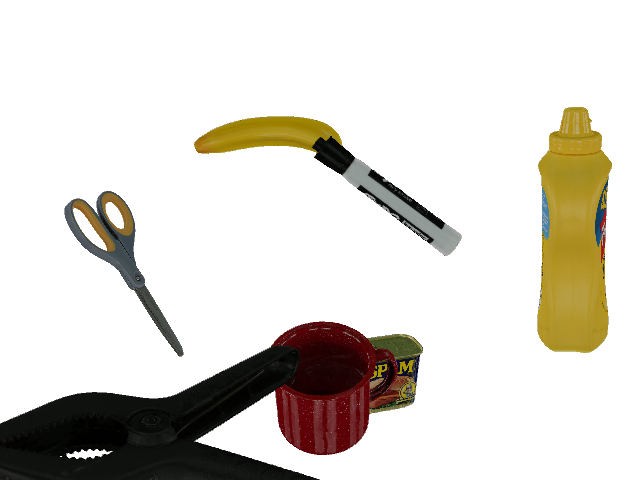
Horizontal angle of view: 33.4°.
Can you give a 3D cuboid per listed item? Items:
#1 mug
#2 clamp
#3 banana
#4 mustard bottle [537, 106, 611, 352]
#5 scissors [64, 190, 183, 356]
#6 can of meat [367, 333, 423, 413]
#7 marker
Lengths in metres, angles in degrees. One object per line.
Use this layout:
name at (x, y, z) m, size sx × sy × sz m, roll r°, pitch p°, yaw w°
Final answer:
mug at (0.013, 0.128, 0.932) m, size 0.117 × 0.081 × 0.093 m, roll -17°, pitch 42°, yaw -17°
clamp at (-0.088, 0.108, 0.587) m, size 0.210 × 0.036 × 0.164 m, roll -1°, pitch 24°, yaw -8°
banana at (-0.055, -0.126, 1.309) m, size 0.198 × 0.037 × 0.069 m, roll 7°, pitch 39°, yaw 17°
mustard bottle at (0.206, -0.013, 0.868) m, size 0.058 × 0.192 × 0.096 m, roll 1°, pitch 17°, yaw 17°
scissors at (-0.199, 0.026, 1.162) m, size 0.016 × 0.201 × 0.096 m, roll -28°, pitch 21°, yaw 33°
can of meat at (0.080, 0.177, 1.413) m, size 0.102 × 0.084 × 0.057 m, roll -6°, pitch 25°, yaw -22°
marker at (0.045, -0.032, 0.738) m, size 0.121 × 0.020 × 0.020 m, roll 37°, pitch -4°, yaw -6°
